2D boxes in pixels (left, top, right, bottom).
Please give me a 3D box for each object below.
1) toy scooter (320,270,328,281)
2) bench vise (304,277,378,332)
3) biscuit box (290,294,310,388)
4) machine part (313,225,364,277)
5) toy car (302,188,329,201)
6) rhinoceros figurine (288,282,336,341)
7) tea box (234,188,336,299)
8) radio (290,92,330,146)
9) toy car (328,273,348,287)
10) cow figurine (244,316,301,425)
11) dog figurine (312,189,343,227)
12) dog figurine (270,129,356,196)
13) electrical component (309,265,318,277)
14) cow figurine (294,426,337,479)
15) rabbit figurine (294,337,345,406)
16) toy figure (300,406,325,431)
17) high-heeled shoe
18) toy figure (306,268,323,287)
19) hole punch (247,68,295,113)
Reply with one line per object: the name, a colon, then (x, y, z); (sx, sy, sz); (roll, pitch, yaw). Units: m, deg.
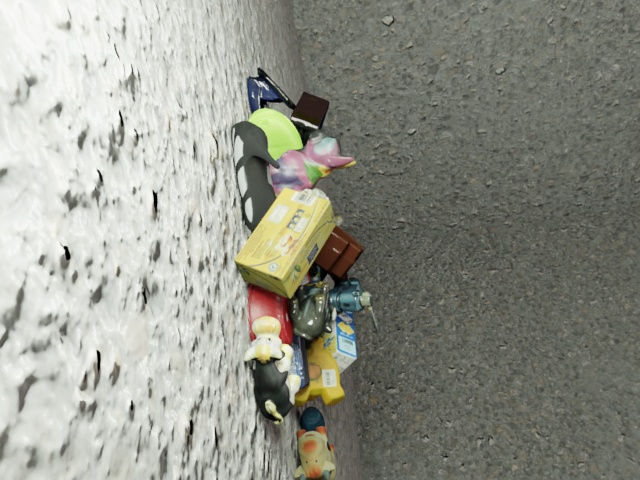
toy scooter: (-0.029, 0.043, 1.516); (0.075, 0.135, 0.184); (-51, -173, 38)
bench vise: (0.000, 0.165, 1.230); (0.240, 0.224, 0.128); (-32, 125, -54)
biscuit box: (-0.065, 0.196, 1.075); (0.062, 0.059, 0.202); (57, 25, -78)
machine part: (-0.003, -0.004, 1.235); (0.087, 0.201, 0.201); (-54, 175, 5)
toy car: (-0.043, -0.007, 1.049); (0.073, 0.056, 0.201); (18, 98, -50)
rhinoceros figurine: (-0.007, 0.141, 1.050); (0.190, 0.073, 0.112); (-33, 112, -81)
tea box: (-0.055, 0.002, 0.905); (0.169, 0.098, 0.068); (-57, 152, -26)
radio: (-0.050, -0.222, 1.287); (0.131, 0.073, 0.229); (-71, 180, -48)
toy car: (0.031, 0.058, 1.425); (0.201, 0.053, 0.089); (61, 26, -45)
cow figurine: (-0.082, 0.209, 0.858); (0.098, 0.068, 0.167); (-76, 157, -60)
dog figurine: (-0.029, -0.117, 1.417); (0.121, 0.172, 0.190); (108, -17, -77)
dog figurine: (-0.031, -0.120, 1.093); (0.108, 0.219, 0.191); (-5, 86, -81)
electrical component: (-0.050, 0.063, 1.287); (0.078, 0.102, 0.045); (141, -47, -70)
cow figurine: (-0.010, 0.468, 1.141); (0.194, 0.086, 0.127); (77, 1, -47)
rabbit figurine: (-0.029, 0.298, 1.184); (0.173, 0.122, 0.162); (101, -24, -60)
toy figure: (-0.012, 0.443, 1.258); (0.064, 0.058, 0.154); (-56, 152, -37)
high-heeled shoe: (-0.128, -0.090, 0.992); (0.145, 0.086, 0.248); (41, -47, 34)
toy figure: (-0.038, 0.115, 1.393); (0.089, 0.082, 0.180); (-19, 110, -58)
hole punch: (-0.125, -0.322, 1.230); (0.115, 0.092, 0.142); (51, 12, -5)
